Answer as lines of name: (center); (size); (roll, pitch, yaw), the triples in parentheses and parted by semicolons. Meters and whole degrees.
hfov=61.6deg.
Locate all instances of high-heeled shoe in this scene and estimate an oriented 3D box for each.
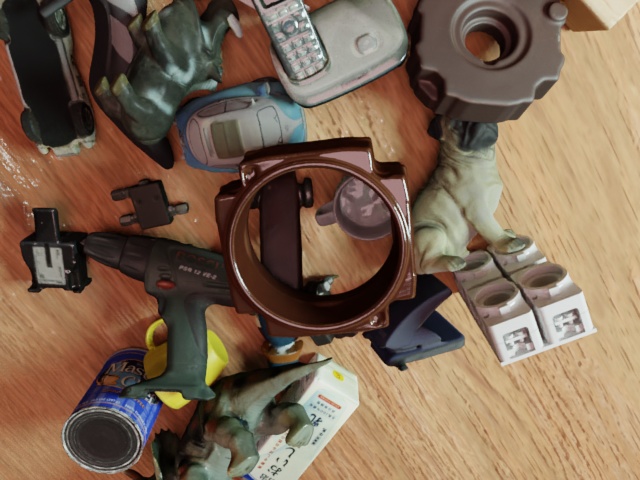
high-heeled shoe: (-0.207, -0.216, 0.634); (0.145, 0.086, 0.248); (-43, 127, -18)

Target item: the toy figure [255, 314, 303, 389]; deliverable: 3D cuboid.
toy figure: (-0.052, 0.135, 0.748); (0.064, 0.058, 0.154); (13, 117, 30)

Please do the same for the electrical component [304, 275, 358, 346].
electrical component: (0.011, 0.096, 0.732); (0.045, 0.078, 0.102); (-21, 105, 30)

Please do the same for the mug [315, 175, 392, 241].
mug: (0.049, -0.047, 0.658); (0.110, 0.107, 0.080); (-25, 103, 14)

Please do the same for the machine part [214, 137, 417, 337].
machine part: (-0.001, -0.002, 0.575); (0.202, 0.087, 0.200); (-5, 108, 7)

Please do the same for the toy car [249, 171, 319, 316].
toy car: (-0.049, 0.006, 0.683); (0.089, 0.053, 0.202); (-3, 81, 1)

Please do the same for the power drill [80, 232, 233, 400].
power drill: (-0.200, 0.098, 0.685); (0.232, 0.207, 0.086); (8, 154, -12)

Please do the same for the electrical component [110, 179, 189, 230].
electrical component: (-0.221, -0.048, 0.701); (0.094, 0.021, 0.063); (-10, 109, 3)

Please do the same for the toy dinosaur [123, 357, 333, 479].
toy dinosaur: (-0.134, 0.267, 0.739); (0.404, 0.192, 0.131); (-54, 140, 7)

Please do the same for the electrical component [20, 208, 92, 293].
electrical component: (-0.350, 0.010, 0.707); (0.075, 0.048, 0.119); (-1, 109, 0)

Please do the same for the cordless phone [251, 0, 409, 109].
cordless phone: (0.001, -0.249, 0.575); (0.147, 0.089, 0.184); (-24, 122, 8)

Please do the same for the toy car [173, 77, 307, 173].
toy car: (-0.096, -0.129, 0.632); (0.162, 0.103, 0.109); (-8, 108, 0)

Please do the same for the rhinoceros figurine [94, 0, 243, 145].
rhinoceros figurine: (-0.156, -0.193, 0.583); (0.112, 0.073, 0.190); (40, 73, -35)

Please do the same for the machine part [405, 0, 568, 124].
machine part: (0.181, -0.216, 0.592); (0.179, 0.056, 0.179); (0, 82, -1)

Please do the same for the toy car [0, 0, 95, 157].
toy car: (-0.322, -0.197, 0.632); (0.074, 0.056, 0.201); (-9, 111, -4)

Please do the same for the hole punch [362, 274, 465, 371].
hole punch: (0.113, 0.096, 0.701); (0.116, 0.142, 0.092); (-17, 111, -9)

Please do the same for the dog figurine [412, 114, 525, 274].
dog figurine: (0.150, -0.065, 0.669); (0.172, 0.121, 0.190); (-20, 94, 4)
